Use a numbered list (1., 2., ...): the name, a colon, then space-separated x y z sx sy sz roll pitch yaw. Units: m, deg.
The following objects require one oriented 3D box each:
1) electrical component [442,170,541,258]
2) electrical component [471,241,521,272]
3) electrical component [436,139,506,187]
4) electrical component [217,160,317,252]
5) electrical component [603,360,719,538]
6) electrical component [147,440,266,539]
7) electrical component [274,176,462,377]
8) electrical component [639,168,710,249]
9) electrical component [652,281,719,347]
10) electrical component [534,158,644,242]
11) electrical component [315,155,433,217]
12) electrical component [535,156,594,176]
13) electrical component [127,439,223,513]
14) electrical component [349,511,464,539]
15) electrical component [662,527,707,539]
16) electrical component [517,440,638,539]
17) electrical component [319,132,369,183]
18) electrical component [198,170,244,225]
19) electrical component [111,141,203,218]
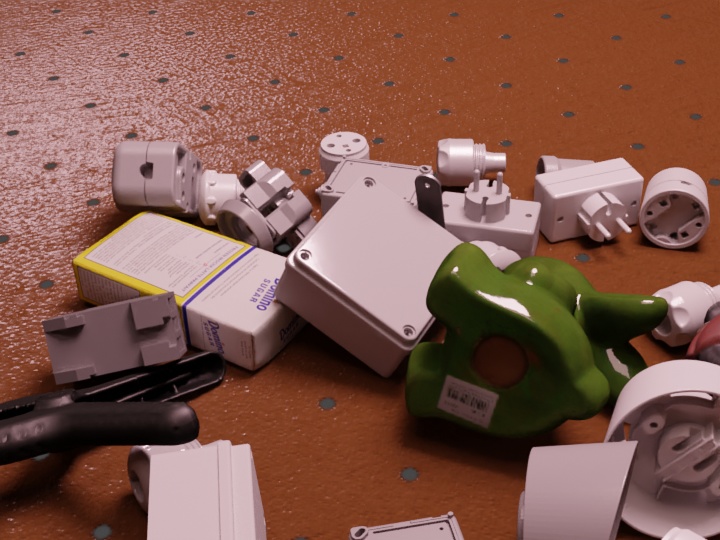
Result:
1. electrical component: 0.104 -0.048 0.878 0.083 0.075 0.047 8 37 14
2. electrical component: 0.094 -0.003 0.845 0.048 0.048 0.062 -21 33 -23
3. electrical component: 0.101 -0.097 0.973 0.062 0.043 0.043 1 36 2
4. electrical component: -0.081 -0.044 0.893 0.078 0.058 0.057 49 60 -1
5. electrical component: 0.196 0.106 0.646 0.099 0.099 0.064 8 31 14
6. electrical component: -0.083 0.160 0.603 0.057 0.078 0.113 -8 36 -3
7. electrical component: 0.012 0.003 0.789 0.109 0.056 0.108 36 53 4
8. electrical component: 0.262 -0.053 0.894 0.055 0.055 0.047 8 34 14
9. electrical component: 0.245 0.028 0.792 0.062 0.043 0.043 -19 39 -22
10. electrical component: 0.198 -0.049 0.898 0.083 0.047 0.075 -12 37 -13
11. electrical component: 0.009 -0.052 0.902 0.096 0.061 0.061 9 37 15
12. electrical component: 0.182 -0.080 0.949 0.046 0.040 0.040 1 36 -4
13. electrical component: -0.113 0.126 0.682 0.062 0.048 0.048 -17 38 -30
14. electrical component: 0.031 0.181 0.587 0.062 0.061 0.096 -8 28 -7
15. electrical component: 0.191 0.174 0.594 0.055 0.045 0.045 27 45 35
16. electrical component: 0.121 0.143 0.597 0.064 0.099 0.099 0 36 15
17. electrical component: -0.013 -0.089 0.959 0.045 0.055 0.045 -2 36 1
18. electrical component: -0.110 -0.062 0.940 0.062 0.048 0.048 1 36 -6
19. electrical component: -0.176 -0.077 0.922 0.059 0.053 0.095 2 -5 6
